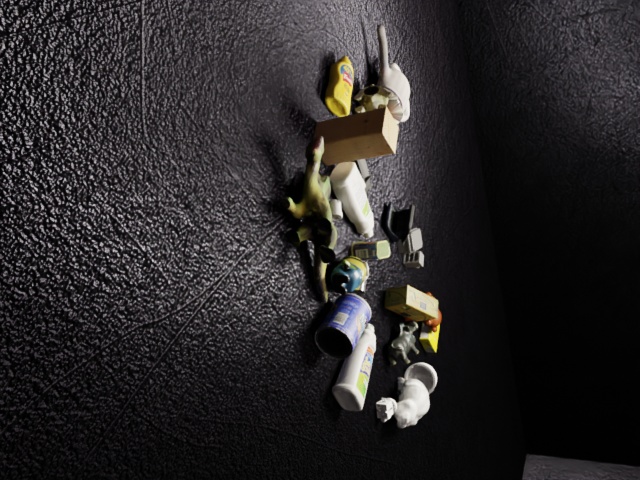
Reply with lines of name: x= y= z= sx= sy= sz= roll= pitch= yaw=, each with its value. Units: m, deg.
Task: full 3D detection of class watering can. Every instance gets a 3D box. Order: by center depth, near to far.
watering can: x=0.239 y=-0.546 z=1.788 sx=0.103 sy=0.230 sz=0.341 roll=-6 pitch=-48 yaw=30

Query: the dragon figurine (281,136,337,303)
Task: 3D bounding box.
dragon figurine: x=0.004 y=-0.065 z=1.292 sx=0.122 sy=0.401 sz=0.248 roll=4 pitch=39 yaw=15

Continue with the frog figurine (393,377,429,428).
frog figurine: x=0.287 y=0.518 z=1.616 sx=0.123 sy=0.136 sz=0.160 roll=11 pitch=9 yaw=5
